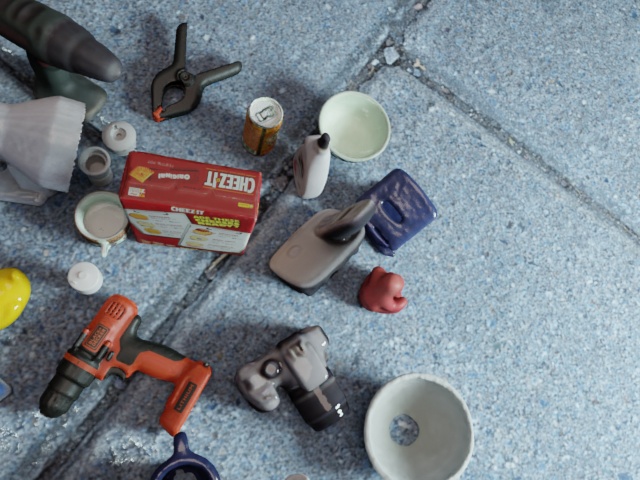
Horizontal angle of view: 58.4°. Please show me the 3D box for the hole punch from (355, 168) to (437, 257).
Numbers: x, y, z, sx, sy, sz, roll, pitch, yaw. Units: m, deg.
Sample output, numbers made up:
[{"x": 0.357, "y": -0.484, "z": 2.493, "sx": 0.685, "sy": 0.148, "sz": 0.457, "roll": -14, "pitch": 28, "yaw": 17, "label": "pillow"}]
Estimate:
[{"x": 0.117, "y": -0.042, "z": 0.914, "sx": 0.101, "sy": 0.091, "sz": 0.108, "roll": -39, "pitch": 86, "yaw": -19, "label": "hole punch"}]

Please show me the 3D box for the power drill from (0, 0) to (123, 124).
[{"x": -0.363, "y": -0.250, "z": 0.798, "sx": 0.229, "sy": 0.208, "sz": 0.076, "roll": 32, "pitch": 71, "yaw": -3, "label": "power drill"}]

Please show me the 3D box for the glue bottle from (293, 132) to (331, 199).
[{"x": -0.008, "y": -0.123, "z": 0.863, "sx": 0.037, "sy": 0.173, "sz": 0.078, "roll": -10, "pitch": 78, "yaw": -15, "label": "glue bottle"}]

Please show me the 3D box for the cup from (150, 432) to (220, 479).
[{"x": -0.179, "y": 0.312, "z": 0.754, "sx": 0.092, "sy": 0.095, "sz": 0.118, "roll": -6, "pitch": 77, "yaw": -14, "label": "cup"}]

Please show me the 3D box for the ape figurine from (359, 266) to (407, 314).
[{"x": 0.102, "y": 0.075, "z": 0.880, "sx": 0.076, "sy": 0.092, "sz": 0.078, "roll": -14, "pitch": 79, "yaw": -15, "label": "ape figurine"}]

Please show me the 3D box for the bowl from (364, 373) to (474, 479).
[{"x": 0.135, "y": 0.281, "z": 0.843, "sx": 0.167, "sy": 0.074, "sz": 0.167, "roll": 3, "pitch": 75, "yaw": -12, "label": "bowl"}]

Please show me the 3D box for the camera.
[{"x": -0.029, "y": 0.208, "z": 0.811, "sx": 0.143, "sy": 0.100, "sz": 0.137, "roll": -31, "pitch": 84, "yaw": -18, "label": "camera"}]

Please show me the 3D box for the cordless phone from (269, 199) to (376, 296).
[{"x": 0.008, "y": 0.003, "z": 0.828, "sx": 0.094, "sy": 0.185, "sz": 0.148, "roll": 42, "pitch": 71, "yaw": 1, "label": "cordless phone"}]

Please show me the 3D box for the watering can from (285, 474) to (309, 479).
[{"x": -0.007, "y": 0.388, "z": 0.720, "sx": 0.101, "sy": 0.194, "sz": 0.173, "roll": -42, "pitch": 87, "yaw": -19, "label": "watering can"}]

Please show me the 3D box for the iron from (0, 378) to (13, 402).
[{"x": -0.528, "y": 0.179, "z": 0.685, "sx": 0.258, "sy": 0.141, "sz": 0.118, "roll": 2, "pitch": 75, "yaw": -12, "label": "iron"}]

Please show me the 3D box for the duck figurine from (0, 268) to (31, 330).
[{"x": -0.442, "y": 0.077, "z": 0.760, "sx": 0.077, "sy": 0.086, "sz": 0.105, "roll": 44, "pitch": 71, "yaw": 1, "label": "duck figurine"}]

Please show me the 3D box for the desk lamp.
[{"x": -0.401, "y": -0.119, "z": 0.753, "sx": 0.203, "sy": 0.213, "sz": 0.118, "roll": 7, "pitch": 74, "yaw": -11, "label": "desk lamp"}]
